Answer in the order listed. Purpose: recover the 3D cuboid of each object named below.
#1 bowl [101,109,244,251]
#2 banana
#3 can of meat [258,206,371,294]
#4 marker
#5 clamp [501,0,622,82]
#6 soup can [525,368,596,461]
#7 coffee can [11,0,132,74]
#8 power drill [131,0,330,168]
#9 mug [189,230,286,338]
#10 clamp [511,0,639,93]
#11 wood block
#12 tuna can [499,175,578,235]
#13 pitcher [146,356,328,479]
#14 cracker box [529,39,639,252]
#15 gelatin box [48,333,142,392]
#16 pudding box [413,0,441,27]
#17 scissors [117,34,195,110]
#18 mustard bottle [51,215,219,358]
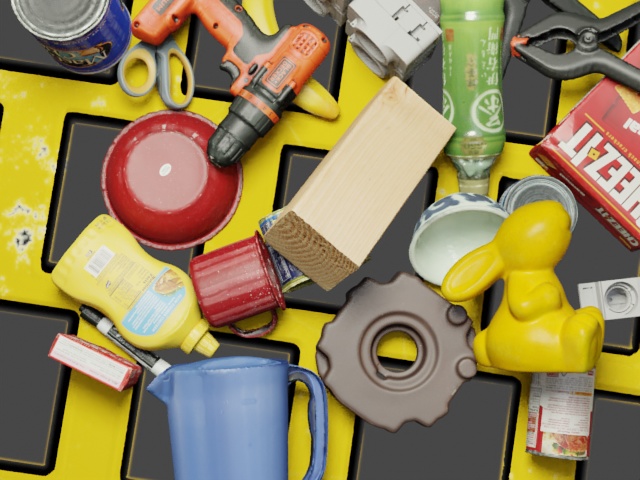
[{"bbox_3d":[-0.166,-0.071,1.179,0.162,0.055,0.162,0,84,0],"label":"bowl"},{"bbox_3d":[-0.042,-0.219,1.201,0.069,0.037,0.198,-21,85,0],"label":"banana"},{"bbox_3d":[-0.008,0.001,1.161,0.102,0.058,0.084,-18,81,-25],"label":"can of meat"},{"bbox_3d":[-0.217,0.110,1.179,0.121,0.020,0.020,37,86,3],"label":"marker"},{"bbox_3d":[0.227,-0.271,1.188,0.164,0.036,0.210,-27,102,-2],"label":"clamp"},{"bbox_3d":[0.259,0.182,1.151,0.068,0.068,0.102,6,84,0],"label":"soup can"},{"bbox_3d":[-0.264,-0.245,1.150,0.103,0.140,0.103,0,85,-1],"label":"coffee can"},{"bbox_3d":[-0.110,-0.195,1.154,0.187,0.057,0.184,39,84,2],"label":"power drill"},{"bbox_3d":[-0.086,0.055,1.157,0.081,0.093,0.117,-20,117,3],"label":"mug"},{"bbox_3d":[0.296,-0.218,1.152,0.171,0.039,0.120,11,67,13],"label":"clamp"},{"bbox_3d":[0.042,-0.060,1.119,0.091,0.090,0.205,39,61,-6],"label":"wood block"},{"bbox_3d":[0.242,-0.029,1.187,0.086,0.034,0.086,0,85,0],"label":"tuna can"},{"bbox_3d":[-0.082,0.244,1.118,0.149,0.144,0.243,-5,88,31],"label":"pitcher"},{"bbox_3d":[0.367,-0.119,1.177,0.164,0.072,0.213,44,87,4],"label":"cracker box"},{"bbox_3d":[-0.240,0.131,1.150,0.089,0.073,0.030,25,84,2],"label":"gelatin box"},{"bbox_3d":[0.112,-0.302,1.208,0.113,0.039,0.090,40,85,3],"label":"pudding box"},{"bbox_3d":[-0.194,-0.242,1.198,0.096,0.016,0.202,-12,85,-29],"label":"scissors"},{"bbox_3d":[-0.190,0.064,1.163,0.191,0.058,0.096,37,76,3],"label":"mustard bottle"}]
